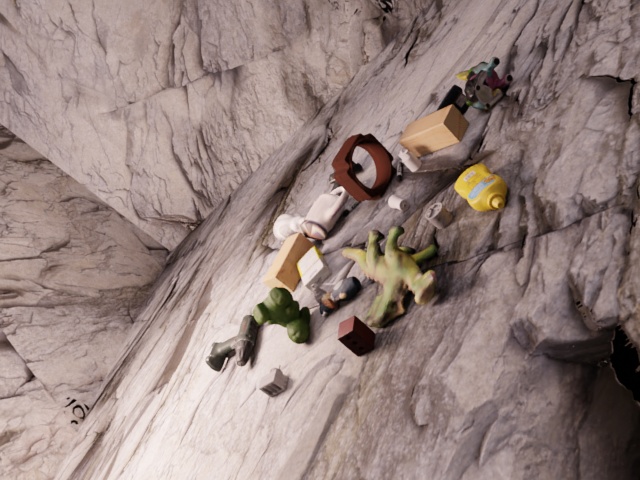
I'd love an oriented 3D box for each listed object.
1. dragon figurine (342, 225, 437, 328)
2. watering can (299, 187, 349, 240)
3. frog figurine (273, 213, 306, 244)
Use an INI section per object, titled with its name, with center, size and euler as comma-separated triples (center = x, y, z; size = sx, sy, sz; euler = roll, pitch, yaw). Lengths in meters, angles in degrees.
[dragon figurine]
center = 0.156, 0.102, 1.303
size = 0.407, 0.121, 0.247
euler = -17, 46, 54
[watering can]
center = 0.006, -0.098, 1.942
size = 0.227, 0.103, 0.345
euler = -56, 14, -18
[frog figurine]
center = -0.114, -0.061, 2.088
size = 0.139, 0.123, 0.157
euler = -39, 0, -36
